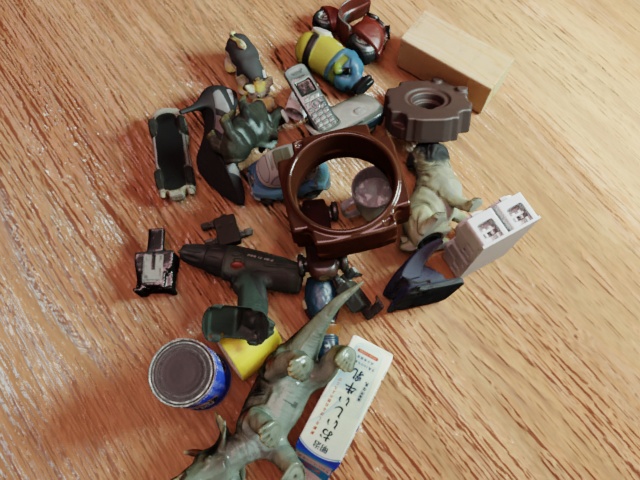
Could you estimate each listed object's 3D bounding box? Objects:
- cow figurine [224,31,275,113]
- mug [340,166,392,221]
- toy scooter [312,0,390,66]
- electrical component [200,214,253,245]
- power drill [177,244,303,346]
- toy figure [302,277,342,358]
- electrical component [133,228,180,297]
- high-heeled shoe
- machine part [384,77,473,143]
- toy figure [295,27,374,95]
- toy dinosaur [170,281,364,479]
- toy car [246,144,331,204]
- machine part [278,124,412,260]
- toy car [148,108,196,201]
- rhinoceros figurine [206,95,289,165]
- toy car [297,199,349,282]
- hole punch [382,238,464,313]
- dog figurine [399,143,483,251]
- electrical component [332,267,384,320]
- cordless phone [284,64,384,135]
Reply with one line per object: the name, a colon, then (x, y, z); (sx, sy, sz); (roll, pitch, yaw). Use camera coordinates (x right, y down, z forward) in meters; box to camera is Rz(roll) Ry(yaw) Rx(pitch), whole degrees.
cow figurine: (-0.139, -0.341, 1.092); (0.068, 0.098, 0.167); (-25, 72, -14)
mug: (0.091, -0.069, 0.983); (0.109, 0.107, 0.081); (-33, 68, -5)
toy scooter: (0.085, -0.459, 1.142); (0.135, 0.075, 0.184); (-42, 70, -14)
electrical component: (-0.176, -0.019, 1.017); (0.094, 0.021, 0.063); (-15, 70, -4)
power drill: (-0.145, 0.083, 0.912); (0.232, 0.207, 0.085); (8, 115, -4)
toy figure: (0.008, 0.138, 0.937); (0.064, 0.057, 0.154); (-17, 72, 31)
electrical component: (-0.300, 0.042, 0.985); (0.075, 0.047, 0.119); (-6, 70, -1)
high-heeled shoe: (-0.178, -0.193, 1.071); (0.145, 0.086, 0.248); (-29, 89, -40)
machine part: (0.206, -0.252, 1.039); (0.179, 0.056, 0.179); (-2, 43, 2)
toy figure: (0.026, -0.364, 1.105); (0.089, 0.082, 0.180); (-40, 77, -14)
toy dinosaur: (-0.065, 0.241, 0.847); (0.131, 0.192, 0.405); (46, 64, -24)
toy car: (-0.061, -0.136, 1.015); (0.162, 0.103, 0.109); (-11, 69, -5)
machine part: (0.039, -0.081, 0.890); (0.202, 0.087, 0.201); (-14, 69, 2)
toy car: (-0.291, -0.169, 1.057); (0.073, 0.056, 0.202); (-10, 72, -8)
rhinoceros figurine: (-0.128, -0.211, 1.017); (0.112, 0.073, 0.190); (45, 43, -7)
toy car: (-0.002, -0.003, 0.969); (0.089, 0.053, 0.202); (-8, 42, -1)
hole punch: (0.167, 0.063, 0.926); (0.116, 0.142, 0.092); (-13, 72, -18)
dog figurine: (0.191, -0.085, 1.003); (0.172, 0.121, 0.191); (-23, 57, -10)
electrical component: (0.067, 0.092, 0.950); (0.045, 0.078, 0.102); (-40, 68, 11)
cordless phone: (0.024, -0.273, 1.047); (0.147, 0.088, 0.184); (-29, 86, -8)
